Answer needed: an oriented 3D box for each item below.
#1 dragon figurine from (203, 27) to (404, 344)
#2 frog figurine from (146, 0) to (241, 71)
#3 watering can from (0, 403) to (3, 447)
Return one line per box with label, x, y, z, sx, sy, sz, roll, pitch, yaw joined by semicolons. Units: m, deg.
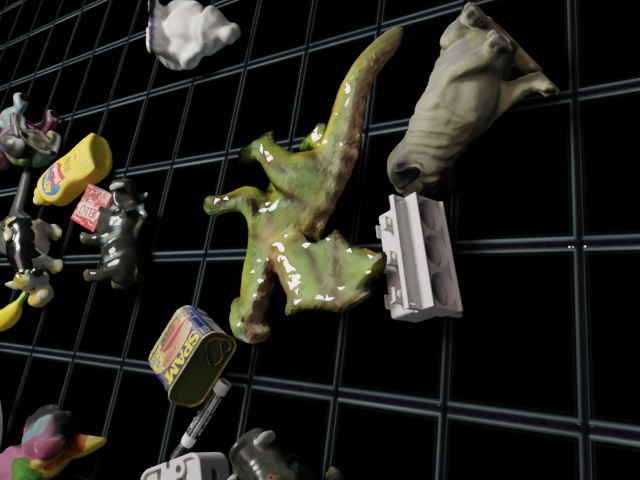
dragon figurine;0.002;-0.030;0.595;0.404;0.121;0.247;-47;56;23
frog figurine;-0.219;-0.368;0.921;0.159;0.120;0.140;1;57;-4
watering can;-0.645;0.314;0.881;0.350;0.103;0.225;22;83;37
